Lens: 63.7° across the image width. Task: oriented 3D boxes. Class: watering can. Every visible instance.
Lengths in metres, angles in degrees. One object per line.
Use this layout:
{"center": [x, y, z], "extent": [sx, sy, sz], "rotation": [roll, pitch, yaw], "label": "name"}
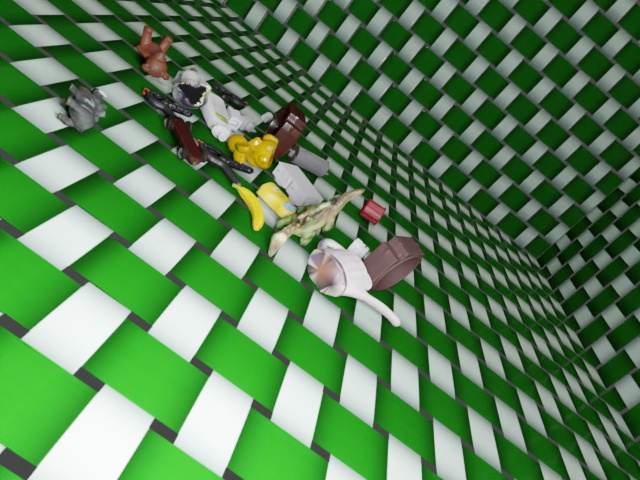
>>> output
{"center": [0.093, 0.125, 1.532], "extent": [0.224, 0.102, 0.352], "rotation": [0, 46, -55], "label": "watering can"}

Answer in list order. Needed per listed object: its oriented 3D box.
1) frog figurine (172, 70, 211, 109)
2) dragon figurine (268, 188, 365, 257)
{"center": [-0.470, -0.547, 1.867], "extent": [0.138, 0.120, 0.162], "rotation": [-19, 35, -15], "label": "frog figurine"}
{"center": [0.005, -0.077, 1.532], "extent": [0.122, 0.414, 0.241], "rotation": [56, -17, -3], "label": "dragon figurine"}
